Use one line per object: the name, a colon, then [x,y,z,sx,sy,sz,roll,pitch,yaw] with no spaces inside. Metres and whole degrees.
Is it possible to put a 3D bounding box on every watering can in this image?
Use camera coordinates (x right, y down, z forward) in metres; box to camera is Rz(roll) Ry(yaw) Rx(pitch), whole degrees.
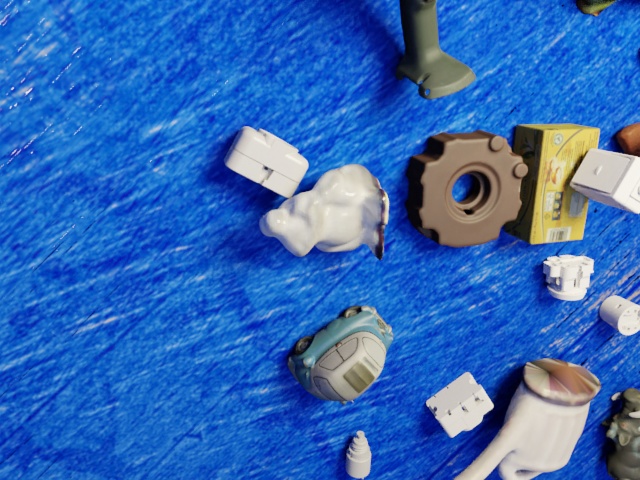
watering can: [0.344,0.315,0.851,0.348,0.105,0.221,0,110,-34]

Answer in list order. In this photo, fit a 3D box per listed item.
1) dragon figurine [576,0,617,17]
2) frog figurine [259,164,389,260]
dragon figurine: [0.399,-0.358,0.607,0.409,0.245,0.121,14,100,-16]
frog figurine: [0.002,-0.034,0.667,0.159,0.135,0.125,-2,65,-4]
